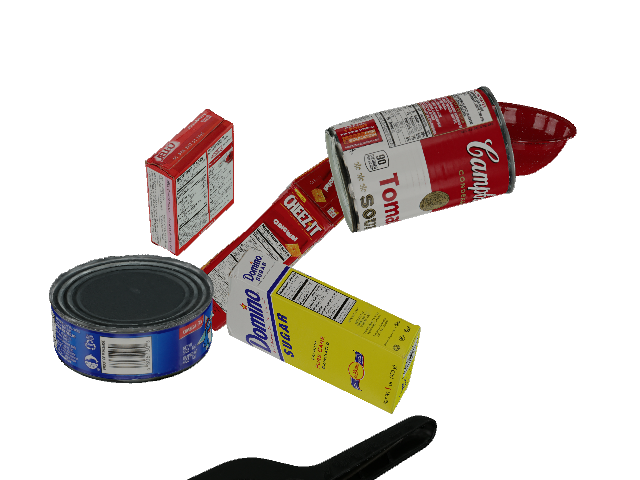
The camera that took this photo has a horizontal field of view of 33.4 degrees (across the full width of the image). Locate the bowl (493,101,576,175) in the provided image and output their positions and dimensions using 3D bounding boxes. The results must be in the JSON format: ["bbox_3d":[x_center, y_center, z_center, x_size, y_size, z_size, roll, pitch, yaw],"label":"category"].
[{"bbox_3d":[0.214,-0.117,1.251,0.162,0.055,0.162,5,23,-2],"label":"bowl"}]

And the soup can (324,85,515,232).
[{"bbox_3d":[0.060,-0.049,0.654,0.102,0.068,0.068,-15,1,-3],"label":"soup can"}]

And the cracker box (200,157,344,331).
[{"bbox_3d":[-0.047,-0.005,1.255,0.214,0.072,0.164,-42,0,29],"label":"cracker box"}]

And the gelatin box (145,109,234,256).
[{"bbox_3d":[-0.098,-0.044,0.805,0.030,0.089,0.073,28,52,20],"label":"gelatin box"}]

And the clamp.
[{"bbox_3d":[-0.011,0.171,0.699,0.210,0.036,0.164,0,28,6],"label":"clamp"}]

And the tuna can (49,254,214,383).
[{"bbox_3d":[-0.100,0.040,0.568,0.086,0.034,0.086,2,25,-1],"label":"tuna can"}]

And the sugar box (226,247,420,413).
[{"bbox_3d":[-0.001,0.082,0.966,0.176,0.093,0.048,22,50,14],"label":"sugar box"}]
